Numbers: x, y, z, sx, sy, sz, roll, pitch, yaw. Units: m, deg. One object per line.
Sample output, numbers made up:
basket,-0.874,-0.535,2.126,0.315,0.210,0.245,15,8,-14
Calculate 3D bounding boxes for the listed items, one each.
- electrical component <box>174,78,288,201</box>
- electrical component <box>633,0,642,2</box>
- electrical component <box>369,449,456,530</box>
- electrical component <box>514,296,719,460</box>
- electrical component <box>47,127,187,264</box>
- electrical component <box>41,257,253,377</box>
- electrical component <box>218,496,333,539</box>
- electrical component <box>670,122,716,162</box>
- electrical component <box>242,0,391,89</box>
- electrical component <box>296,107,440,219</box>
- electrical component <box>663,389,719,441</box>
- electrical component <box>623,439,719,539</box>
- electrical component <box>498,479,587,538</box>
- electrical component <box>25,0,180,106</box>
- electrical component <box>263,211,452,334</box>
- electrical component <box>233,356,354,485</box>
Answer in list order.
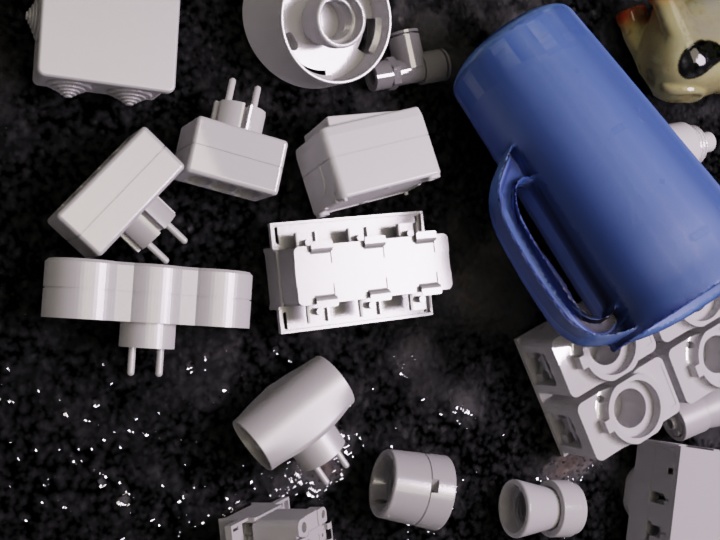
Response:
electrical component,-0.087,-0.094,0.747,0.066,0.047,0.076,14,82,-23
electrical component,0.247,-0.261,0.905,0.040,0.040,0.078,31,76,-20
electrical component,0.037,0.160,0.789,0.047,0.055,0.055,14,83,-19
electrical component,0.232,0.064,0.875,0.186,0.060,0.105,-26,99,-22
electrical component,-0.149,-0.037,0.717,0.075,0.047,0.083,45,72,-16
electrical component,-0.141,0.034,0.715,0.138,0.052,0.073,5,86,-23
electrical component,-0.056,0.185,0.733,0.081,0.064,0.042,-8,93,-66
electrical component,0.272,-0.104,0.908,0.062,0.043,0.043,-13,93,-25
electrical component,-0.029,-0.181,0.779,0.099,0.064,0.099,-6,102,-30
electrical component,0.010,-0.083,0.779,0.096,0.062,0.061,-16,87,-24
electrical component,0.288,0.118,0.908,0.065,0.044,0.044,-18,95,-19
electrical component,0.301,0.196,0.899,0.150,0.062,0.089,11,83,-23
electrical component,0.143,0.186,0.839,0.055,0.045,0.045,5,86,-24
electrical component,-0.169,-0.162,0.712,0.100,0.048,0.099,4,86,-24
electrical component,0.000,0.000,0.773,0.121,0.063,0.078,-6,90,-24
electrical component,-0.037,0.115,0.762,0.077,0.044,0.079,-37,103,-21
